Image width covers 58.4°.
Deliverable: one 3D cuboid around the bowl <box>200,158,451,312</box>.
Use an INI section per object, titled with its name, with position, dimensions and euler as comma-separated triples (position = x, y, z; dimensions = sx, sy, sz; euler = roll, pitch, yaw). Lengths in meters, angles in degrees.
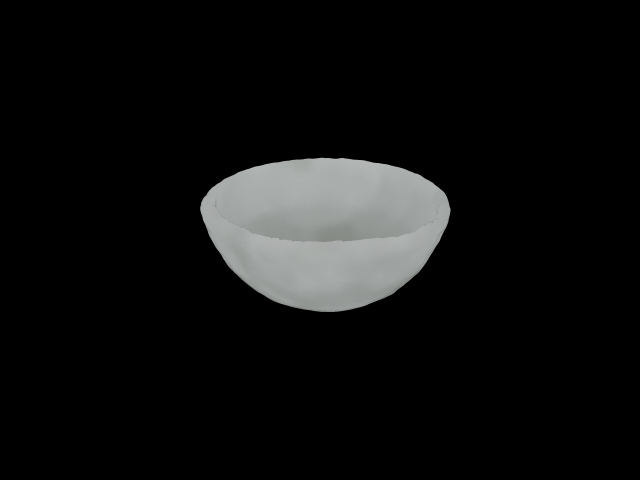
[bowl]
position = 0.004, 0.001, 0.400
dimensions = 0.167, 0.075, 0.167
euler = 0, 26, 0
